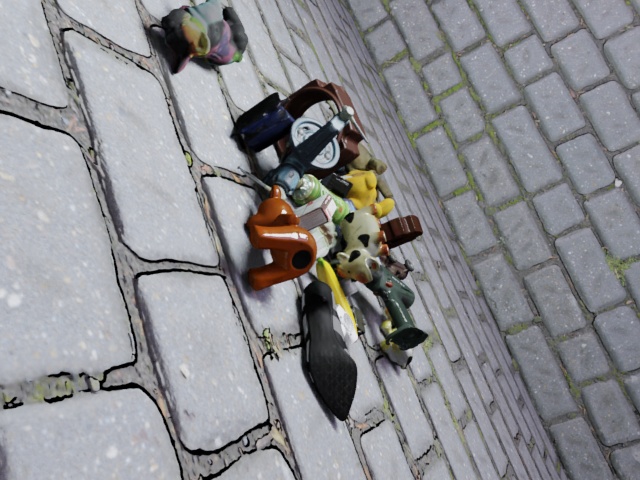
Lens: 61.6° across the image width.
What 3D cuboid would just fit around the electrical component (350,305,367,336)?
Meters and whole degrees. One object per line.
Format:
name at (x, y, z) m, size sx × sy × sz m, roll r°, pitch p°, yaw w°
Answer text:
electrical component at (0.081, 0.182, 1.202) m, size 0.094 × 0.021 × 0.063 m, roll 42°, pitch 30°, yaw -45°

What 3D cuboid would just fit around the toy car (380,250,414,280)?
toy car at (0.198, 0.081, 1.504) m, size 0.202 × 0.089 × 0.053 m, roll 26°, pitch 38°, yaw -60°

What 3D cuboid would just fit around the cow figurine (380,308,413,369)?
cow figurine at (0.201, 0.238, 1.351) m, size 0.098 × 0.068 × 0.167 m, roll 58°, pitch 24°, yaw -27°

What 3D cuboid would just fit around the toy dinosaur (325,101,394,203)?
toy dinosaur at (0.111, -0.236, 1.613) m, size 0.199 × 0.105 × 0.470 m, roll 55°, pitch -5°, yaw 34°

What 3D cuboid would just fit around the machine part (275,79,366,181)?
machine part at (-0.010, -0.257, 1.267) m, size 0.087 × 0.201 × 0.201 m, roll 10°, pitch 56°, yaw -61°

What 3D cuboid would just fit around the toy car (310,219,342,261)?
toy car at (-0.002, -0.004, 1.183) m, size 0.073 × 0.056 × 0.202 m, roll 62°, pitch 20°, yaw -3°

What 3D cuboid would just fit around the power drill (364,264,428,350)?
power drill at (0.156, 0.146, 1.246) m, size 0.231 × 0.086 × 0.207 m, roll 31°, pitch 23°, yaw -42°

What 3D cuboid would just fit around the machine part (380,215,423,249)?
machine part at (0.213, -0.015, 1.554) m, size 0.179 × 0.179 × 0.056 m, roll 10°, pitch 58°, yaw -65°

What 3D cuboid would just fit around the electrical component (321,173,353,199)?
electrical component at (0.021, -0.150, 1.354) m, size 0.119 × 0.047 × 0.075 m, roll 30°, pitch 6°, yaw -1°

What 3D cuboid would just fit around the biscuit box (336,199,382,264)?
biscuit box at (0.088, -0.007, 1.391) m, size 0.202 × 0.063 × 0.059 m, roll 65°, pitch 21°, yaw 7°

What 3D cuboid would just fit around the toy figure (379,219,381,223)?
toy figure at (0.128, -0.086, 1.579) m, size 0.154 × 0.064 × 0.058 m, roll 51°, pitch 25°, yaw -26°

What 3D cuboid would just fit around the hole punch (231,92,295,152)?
hole punch at (-0.108, -0.237, 1.127) m, size 0.092 × 0.142 × 0.116 m, roll 58°, pitch 9°, yaw -24°

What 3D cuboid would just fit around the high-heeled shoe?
high-heeled shoe at (0.010, 0.198, 0.995) m, size 0.145 × 0.086 × 0.248 m, roll 140°, pitch -56°, yaw -80°

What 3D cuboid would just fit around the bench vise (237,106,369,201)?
bench vise at (-0.022, -0.178, 1.066) m, size 0.129 × 0.240 × 0.224 m, roll 49°, pitch 47°, yaw -6°

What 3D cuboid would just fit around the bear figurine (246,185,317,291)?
bear figurine at (-0.087, -0.013, 0.949) m, size 0.132 × 0.120 × 0.196 m, roll -8°, pitch 34°, yaw -26°

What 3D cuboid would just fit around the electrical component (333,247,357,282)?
electrical component at (0.069, 0.059, 1.290) m, size 0.102 × 0.045 × 0.078 m, roll 47°, pitch 25°, yaw -35°

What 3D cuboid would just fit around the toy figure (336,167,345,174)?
toy figure at (0.013, -0.245, 1.467) m, size 0.180 × 0.089 × 0.082 m, roll 34°, pitch 28°, yaw -48°

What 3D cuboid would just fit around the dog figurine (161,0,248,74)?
dog figurine at (-0.227, -0.388, 1.063) m, size 0.191 × 0.108 × 0.219 m, roll 48°, pitch 29°, yaw -40°

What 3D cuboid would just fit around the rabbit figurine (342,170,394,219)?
rabbit figurine at (0.121, -0.098, 1.470) m, size 0.122 × 0.163 × 0.173 m, roll -23°, pitch 114°, yaw -46°

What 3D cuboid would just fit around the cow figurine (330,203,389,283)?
cow figurine at (0.084, 0.014, 1.180) m, size 0.195 × 0.127 × 0.085 m, roll -97°, pitch 168°, yaw -46°
